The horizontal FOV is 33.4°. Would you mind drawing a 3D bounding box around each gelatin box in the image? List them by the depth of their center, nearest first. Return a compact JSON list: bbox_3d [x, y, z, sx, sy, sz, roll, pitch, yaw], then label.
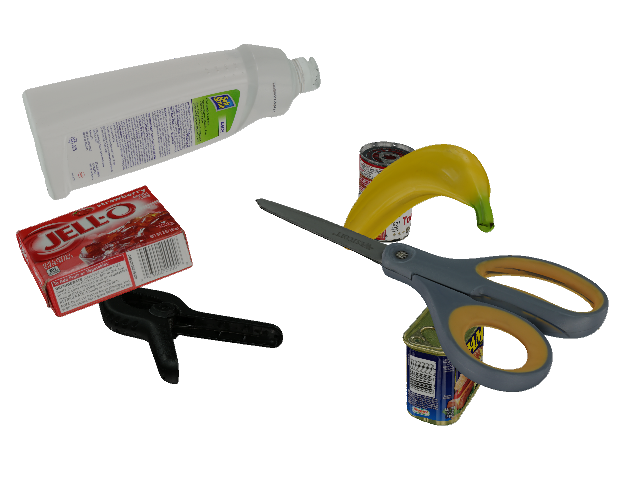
[{"bbox_3d":[-0.133,0.004,0.649,0.089,0.030,0.073,-21,32,-18],"label":"gelatin box"}]

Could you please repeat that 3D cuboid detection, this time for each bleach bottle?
[{"bbox_3d":[-0.122,-0.112,0.926,0.250,0.068,0.103,-15,-31,-13],"label":"bleach bottle"}]

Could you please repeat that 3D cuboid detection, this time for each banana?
[{"bbox_3d":[0.069,-0.034,0.796,0.037,0.069,0.198,25,-15,-22],"label":"banana"}]

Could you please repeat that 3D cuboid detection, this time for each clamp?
[{"bbox_3d":[-0.167,0.090,1.119,0.210,0.036,0.164,18,20,28],"label":"clamp"}]

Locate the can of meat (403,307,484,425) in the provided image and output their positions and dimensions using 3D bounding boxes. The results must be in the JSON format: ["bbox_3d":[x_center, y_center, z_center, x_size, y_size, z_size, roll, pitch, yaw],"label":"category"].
[{"bbox_3d":[0.119,0.114,1.012,0.058,0.084,0.101,11,29,25],"label":"can of meat"}]

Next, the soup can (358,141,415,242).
[{"bbox_3d":[0.076,-0.057,1.259,0.068,0.102,0.068,3,27,-2],"label":"soup can"}]

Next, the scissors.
[{"bbox_3d":[0.043,0.025,0.549,0.202,0.016,0.096,12,42,16],"label":"scissors"}]
